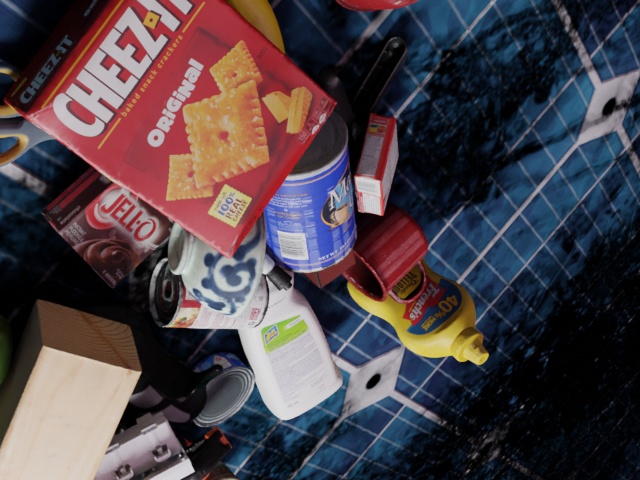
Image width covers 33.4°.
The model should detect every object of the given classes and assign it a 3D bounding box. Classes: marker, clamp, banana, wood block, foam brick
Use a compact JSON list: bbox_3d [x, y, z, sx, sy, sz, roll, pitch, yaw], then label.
[{"bbox_3d":[-0.072,0.007,1.055,0.020,0.020,0.121,-46,104,-3],"label":"marker"},{"bbox_3d":[-0.181,0.269,1.114,0.209,0.036,0.165,-37,-174,-41],"label":"clamp"},{"bbox_3d":[-0.059,-0.153,0.932,0.069,0.037,0.198,-30,121,-26],"label":"banana"},{"bbox_3d":[0.039,-0.130,1.094,0.120,0.039,0.171,-30,149,-27],"label":"clamp"},{"bbox_3d":[-0.241,0.171,0.940,0.090,0.091,0.206,19,106,-24],"label":"wood block"},{"bbox_3d":[-0.007,0.001,1.136,0.053,0.078,0.051,-35,145,-16],"label":"foam brick"}]

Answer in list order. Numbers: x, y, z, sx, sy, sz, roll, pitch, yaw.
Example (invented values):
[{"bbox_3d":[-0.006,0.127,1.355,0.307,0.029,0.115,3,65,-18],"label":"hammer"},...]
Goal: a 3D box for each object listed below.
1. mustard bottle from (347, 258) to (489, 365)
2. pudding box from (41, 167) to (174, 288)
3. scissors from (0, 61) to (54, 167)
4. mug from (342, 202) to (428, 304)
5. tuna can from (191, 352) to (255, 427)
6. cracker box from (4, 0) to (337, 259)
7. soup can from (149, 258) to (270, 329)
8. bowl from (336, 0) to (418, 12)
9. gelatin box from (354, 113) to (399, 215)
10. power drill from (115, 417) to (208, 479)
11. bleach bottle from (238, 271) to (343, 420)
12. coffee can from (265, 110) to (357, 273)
[{"bbox_3d":[0.125,0.082,1.258,0.096,0.192,0.058,-40,145,-12],"label":"mustard bottle"},{"bbox_3d":[-0.183,-0.020,0.951,0.090,0.039,0.113,-43,152,-9],"label":"pudding box"},{"bbox_3d":[-0.211,-0.108,0.861,0.201,0.016,0.096,-22,133,-41],"label":"scissors"},{"bbox_3d":[0.077,0.019,1.220,0.081,0.117,0.093,-42,-177,-18],"label":"mug"},{"bbox_3d":[-0.119,0.169,1.216,0.086,0.034,0.086,-28,141,-26],"label":"tuna can"},{"bbox_3d":[-0.110,-0.109,0.847,0.213,0.072,0.164,37,86,-36],"label":"cracker box"},{"bbox_3d":[-0.110,0.054,1.064,0.102,0.069,0.069,5,121,-34],"label":"soup can"},{"bbox_3d":[0.080,-0.274,0.983,0.161,0.055,0.162,-29,142,-26],"label":"bowl"},{"bbox_3d":[0.057,-0.076,1.087,0.089,0.030,0.073,77,26,-68],"label":"gelatin box"},{"bbox_3d":[-0.223,0.287,1.195,0.187,0.057,0.184,-47,145,-1],"label":"power drill"},{"bbox_3d":[-0.041,0.100,1.209,0.102,0.068,0.251,-32,141,-17],"label":"bleach bottle"},{"bbox_3d":[-0.019,-0.051,1.049,0.102,0.103,0.140,-33,143,-21],"label":"coffee can"}]
